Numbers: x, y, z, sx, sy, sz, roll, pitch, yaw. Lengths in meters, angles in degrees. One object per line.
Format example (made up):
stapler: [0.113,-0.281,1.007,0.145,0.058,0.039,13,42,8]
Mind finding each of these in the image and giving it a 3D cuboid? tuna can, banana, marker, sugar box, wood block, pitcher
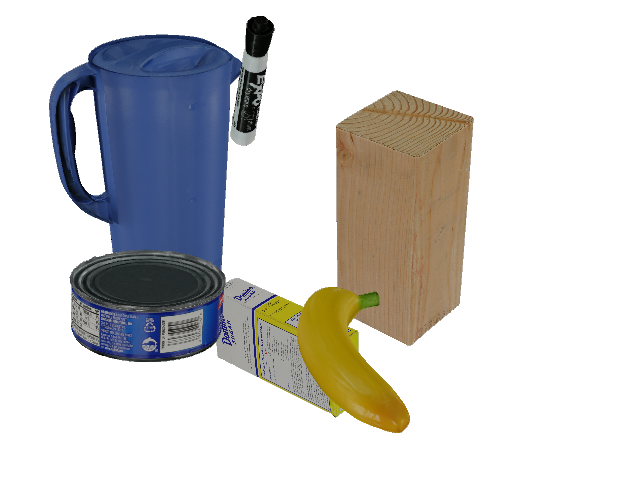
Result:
tuna can: [-0.096,0.036,0.598,0.086,0.034,0.086,4,20,-2]
banana: [0.018,0.076,0.773,0.069,0.037,0.198,-4,24,-2]
marker: [-0.049,-0.113,0.757,0.020,0.020,0.121,0,-34,-11]
sugar box: [-0.038,0.111,1.143,0.176,0.093,0.048,24,38,37]
wood block: [0.076,-0.020,0.987,0.091,0.206,0.090,25,43,33]
pitcher: [-0.160,-0.068,1.030,0.149,0.243,0.144,10,27,15]
